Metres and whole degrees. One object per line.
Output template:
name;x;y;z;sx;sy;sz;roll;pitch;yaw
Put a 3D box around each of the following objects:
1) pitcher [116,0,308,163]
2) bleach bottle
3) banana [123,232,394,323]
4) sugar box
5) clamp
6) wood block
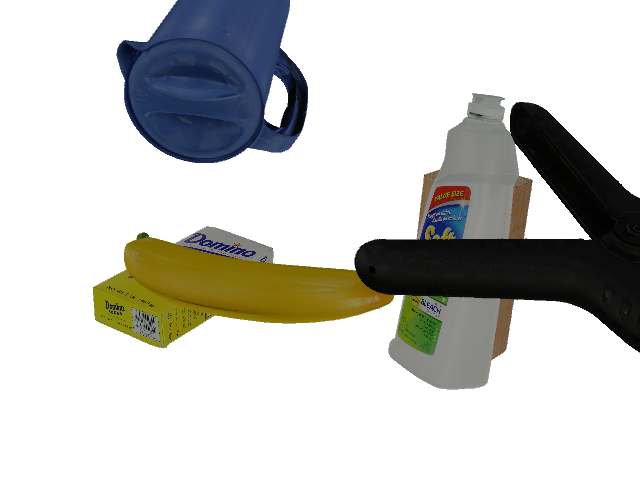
pitcher;-0.092;-0.189;1.071;0.145;0.149;0.242;-7;36;16
bleach bottle;0.122;-0.003;0.934;0.068;0.251;0.103;1;15;-27
banana;-0.054;0.023;0.683;0.198;0.037;0.069;12;34;24
sugar box;-0.136;0.042;1.086;0.093;0.048;0.175;19;34;29
clamp;0.132;0.012;0.486;0.210;0.036;0.164;31;49;31
wood block;0.161;0.028;1.177;0.090;0.206;0.090;19;25;33
